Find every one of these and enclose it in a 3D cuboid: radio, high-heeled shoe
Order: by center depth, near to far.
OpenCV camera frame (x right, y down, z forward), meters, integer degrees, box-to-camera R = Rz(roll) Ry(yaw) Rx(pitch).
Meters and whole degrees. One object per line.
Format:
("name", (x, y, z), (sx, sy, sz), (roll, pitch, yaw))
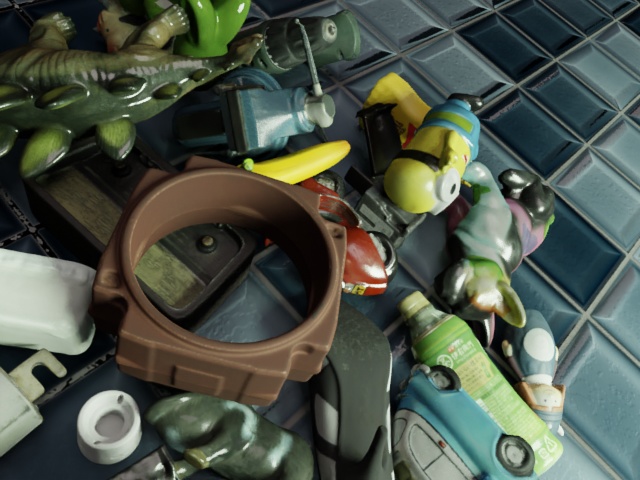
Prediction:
("high-heeled shoe", (0.021, 0.172, 0.550), (0.086, 0.145, 0.249), (5, 28, -15))
("radio", (-0.186, -0.013, 0.575), (0.230, 0.073, 0.131), (41, 54, 8))

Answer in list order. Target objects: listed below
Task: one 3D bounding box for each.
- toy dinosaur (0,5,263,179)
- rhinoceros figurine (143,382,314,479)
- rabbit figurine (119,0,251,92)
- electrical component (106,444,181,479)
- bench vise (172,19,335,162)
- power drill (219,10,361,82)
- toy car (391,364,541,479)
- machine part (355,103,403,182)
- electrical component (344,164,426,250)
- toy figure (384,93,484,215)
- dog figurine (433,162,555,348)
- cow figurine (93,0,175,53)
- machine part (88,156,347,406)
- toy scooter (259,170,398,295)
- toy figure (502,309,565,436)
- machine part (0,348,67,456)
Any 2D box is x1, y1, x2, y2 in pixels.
("toy dinosaur", (-0.286, -0.153, 0.557), (0.472, 0.104, 0.199), (-8, 40, 9))
("rhinoceros figurine", (-0.087, 0.165, 0.486), (0.190, 0.073, 0.112), (37, 45, 2))
("rabbit figurine", (-0.150, -0.274, 0.660), (0.121, 0.159, 0.170), (-26, 107, -36))
("electrical component", (-0.164, 0.225, 0.399), (0.134, 0.114, 0.058), (-28, 66, -32))
("bench vise", (-0.053, -0.160, 0.664), (0.240, 0.224, 0.128), (-29, 103, -54))
("power drill", (-0.026, -0.268, 0.744), (0.207, 0.232, 0.085), (-40, 121, -45))
("toy car", (0.122, 0.206, 0.519), (0.103, 0.109, 0.162), (-32, 68, -28))
("machine part", (0.086, -0.117, 0.736), (0.084, 0.039, 0.138), (-9, 93, -19))
("electrical component", (0.069, -0.043, 0.686), (0.119, 0.074, 0.048), (45, 54, 7))
("toy figure", (0.143, -0.106, 0.658), (0.089, 0.082, 0.180), (4, 53, 34))
("dog figurine", (0.230, 0.022, 0.685), (0.191, 0.108, 0.219), (8, 60, -18))
("cow figurine", (-0.225, -0.306, 0.751), (0.127, 0.085, 0.195), (33, 55, -4))
("machine part", (-0.083, 0.030, 0.482), (0.201, 0.087, 0.201), (17, 51, -8))
("toy scooter", (-0.001, -0.002, 0.634), (0.135, 0.075, 0.184), (-18, 62, -30))
("toy figure", (0.251, 0.159, 0.631), (0.064, 0.057, 0.154), (-11, 55, 19))
("machine part", (-0.309, 0.170, 0.407), (0.079, 0.079, 0.243), (40, 55, 9))
